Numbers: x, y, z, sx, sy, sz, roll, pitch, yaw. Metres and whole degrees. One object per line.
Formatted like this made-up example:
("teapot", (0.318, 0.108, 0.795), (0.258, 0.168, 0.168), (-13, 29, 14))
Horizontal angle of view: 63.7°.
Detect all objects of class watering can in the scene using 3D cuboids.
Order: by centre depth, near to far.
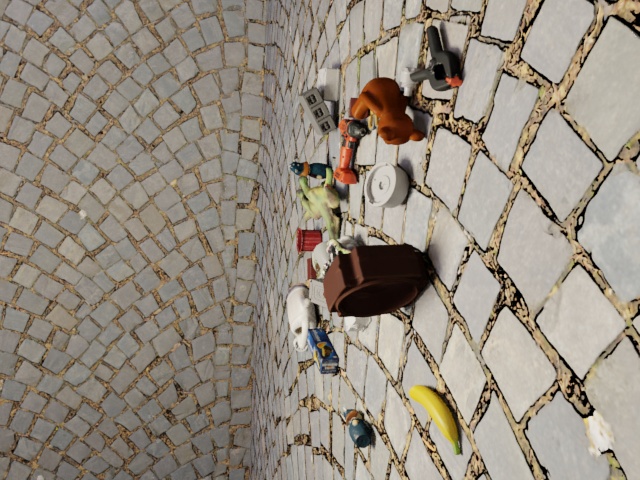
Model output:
("watering can", (-0.064, 0.256, 1.930), (0.339, 0.104, 0.230), (98, 165, -46))

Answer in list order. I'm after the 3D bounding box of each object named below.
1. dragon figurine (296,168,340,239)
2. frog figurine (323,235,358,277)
("dragon figurine", (0.005, -0.089, 1.768), (0.401, 0.122, 0.247), (100, 156, -60))
("frog figurine", (0.079, 0.055, 1.516), (0.160, 0.122, 0.138), (-3, -95, -70))
